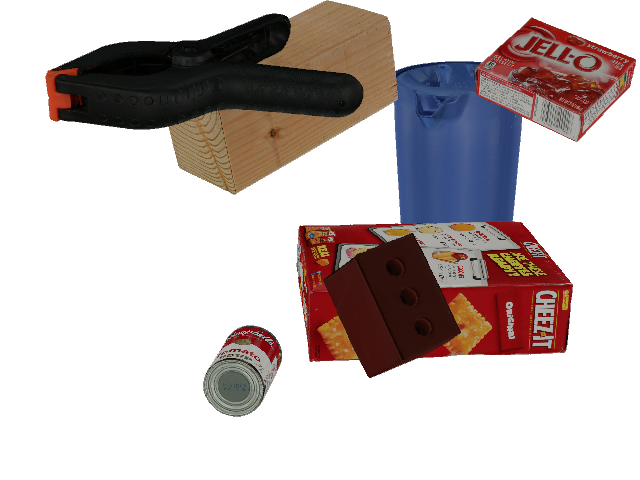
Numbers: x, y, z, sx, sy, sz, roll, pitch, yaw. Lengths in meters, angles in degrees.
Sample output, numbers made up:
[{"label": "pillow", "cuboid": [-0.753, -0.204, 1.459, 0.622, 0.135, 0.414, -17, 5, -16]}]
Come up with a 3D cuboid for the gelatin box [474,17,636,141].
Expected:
[{"label": "gelatin box", "cuboid": [0.167, -0.118, 0.765, 0.089, 0.030, 0.073, 31, 58, 28]}]

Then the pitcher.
[{"label": "pitcher", "cuboid": [0.146, -0.061, 1.105, 0.149, 0.243, 0.145, -8, 23, -15]}]

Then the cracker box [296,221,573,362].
[{"label": "cracker box", "cuboid": [0.090, 0.041, 0.928, 0.213, 0.072, 0.164, -1, 20, -4]}]

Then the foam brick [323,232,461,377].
[{"label": "foam brick", "cuboid": [0.048, 0.045, 0.723, 0.052, 0.078, 0.051, -20, -10, -33]}]

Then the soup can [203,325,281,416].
[{"label": "soup can", "cuboid": [-0.085, 0.142, 1.166, 0.068, 0.068, 0.102, 0, 15, 9]}]

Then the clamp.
[{"label": "clamp", "cuboid": [-0.072, -0.099, 0.617, 0.171, 0.039, 0.120, -4, 27, -15]}]

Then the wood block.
[{"label": "wood block", "cuboid": [-0.034, -0.137, 0.987, 0.205, 0.091, 0.090, -33, 40, -30]}]
